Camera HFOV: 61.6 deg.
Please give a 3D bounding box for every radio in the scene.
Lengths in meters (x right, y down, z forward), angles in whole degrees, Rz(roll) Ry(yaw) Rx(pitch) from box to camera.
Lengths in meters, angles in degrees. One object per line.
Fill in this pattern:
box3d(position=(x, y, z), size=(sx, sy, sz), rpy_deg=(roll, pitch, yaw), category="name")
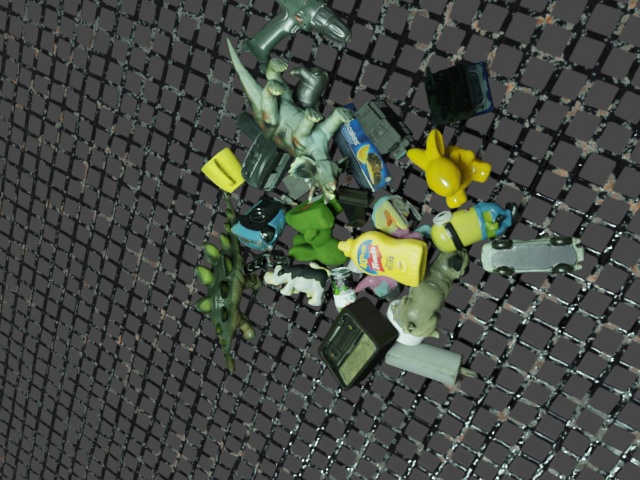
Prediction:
box3d(position=(0.083, 0.246, 1.269), size=(0.131, 0.073, 0.229), rpy_deg=(51, 140, 22), category="radio")

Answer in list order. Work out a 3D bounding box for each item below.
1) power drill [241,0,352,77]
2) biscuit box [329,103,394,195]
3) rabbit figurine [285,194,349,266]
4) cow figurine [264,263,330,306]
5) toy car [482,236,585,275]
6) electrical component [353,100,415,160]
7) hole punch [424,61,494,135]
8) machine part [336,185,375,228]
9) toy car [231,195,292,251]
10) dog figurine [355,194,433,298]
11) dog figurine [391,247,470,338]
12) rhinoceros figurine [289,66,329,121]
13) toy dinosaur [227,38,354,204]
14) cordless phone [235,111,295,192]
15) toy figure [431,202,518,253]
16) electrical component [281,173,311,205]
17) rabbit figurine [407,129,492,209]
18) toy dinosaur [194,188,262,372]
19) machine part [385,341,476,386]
box3d(position=(-0.066, -0.461, 1.201), size=(0.232, 0.086, 0.207), rpy_deg=(50, 120, 6), category="power drill")
box3d(position=(0.086, -0.201, 1.201), size=(0.059, 0.063, 0.202), rpy_deg=(-29, 92, -16), category="biscuit box")
box3d(position=(-0.003, -0.004, 1.274), size=(0.159, 0.121, 0.170), rpy_deg=(-23, 109, 20), category="rabbit figurine")
box3d(position=(-0.058, 0.092, 1.347), size=(0.167, 0.068, 0.098), rpy_deg=(19, 105, 14), category="cow figurine")
box3d(position=(0.443, 0.033, 1.125), size=(0.202, 0.056, 0.073), rpy_deg=(-4, 96, 23), category="toy car")
box3d(position=(0.143, -0.234, 1.150), size=(0.058, 0.115, 0.134), rpy_deg=(-41, 84, 29), category="electrical component")
box3d(position=(0.285, -0.298, 1.100), size=(0.116, 0.092, 0.142), rpy_deg=(-2, 107, 53), category="hole punch")
box3d(position=(0.082, -0.075, 1.215), size=(0.084, 0.138, 0.039), rpy_deg=(6, 61, 10), category="machine part")
box3d(position=(-0.138, -0.030, 1.319), size=(0.109, 0.162, 0.102), rpy_deg=(22, 140, 21), category="toy car")
box3d(position=(0.147, 0.027, 1.223), size=(0.191, 0.108, 0.219), rpy_deg=(47, 119, 5), category="dog figurine")
box3d(position=(0.246, 0.105, 1.168), size=(0.121, 0.172, 0.190), rpy_deg=(25, 120, 4), category="dog figurine")
box3d(position=(-0.034, -0.305, 1.236), size=(0.112, 0.073, 0.190), rpy_deg=(21, 111, 10), category="rhinoceros figurine")
box3d(position=(-0.069, -0.249, 1.162), size=(0.405, 0.131, 0.192), rpy_deg=(44, 135, 16), category="toy dinosaur")
box3d(position=(-0.160, -0.218, 1.315), size=(0.184, 0.088, 0.146), rpy_deg=(42, 116, 21), category="cordless phone")
box3d(position=(0.322, -0.030, 1.127), size=(0.180, 0.082, 0.089), rpy_deg=(-11, 68, 7), category="toy figure")
box3d(position=(-0.051, -0.131, 1.298), size=(0.102, 0.045, 0.078), rpy_deg=(-26, 94, 26), category="electrical component")
box3d(position=(0.261, -0.145, 1.091), size=(0.122, 0.173, 0.162), rpy_deg=(-38, 91, 30), category="rabbit figurine")
box3d(position=(-0.229, 0.092, 1.350), size=(0.105, 0.198, 0.471), rpy_deg=(-10, 67, 14), category="toy dinosaur")
box3d(position=(0.244, 0.279, 1.262), size=(0.243, 0.079, 0.079), rpy_deg=(14, 109, 19), category="machine part")
